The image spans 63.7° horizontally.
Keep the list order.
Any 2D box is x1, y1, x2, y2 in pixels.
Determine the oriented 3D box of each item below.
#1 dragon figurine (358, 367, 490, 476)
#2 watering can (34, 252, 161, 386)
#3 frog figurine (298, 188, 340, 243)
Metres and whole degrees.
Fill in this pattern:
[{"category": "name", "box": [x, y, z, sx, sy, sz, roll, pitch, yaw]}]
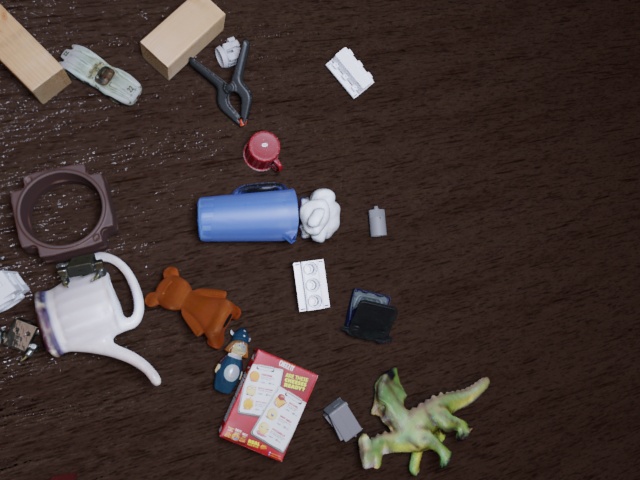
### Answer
[{"category": "dragon figurine", "box": [0.250, 0.434, 1.322, 0.243, 0.120, 0.417, 45, 62, 2]}, {"category": "watering can", "box": [-0.497, 0.192, 1.143, 0.225, 0.102, 0.352, -20, 69, -17]}, {"category": "frog figurine", "box": [0.004, -0.065, 1.293, 0.122, 0.158, 0.139, 19, 79, -13]}]
